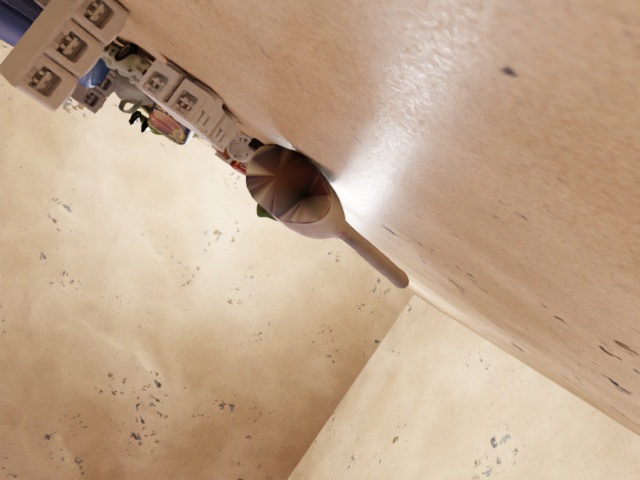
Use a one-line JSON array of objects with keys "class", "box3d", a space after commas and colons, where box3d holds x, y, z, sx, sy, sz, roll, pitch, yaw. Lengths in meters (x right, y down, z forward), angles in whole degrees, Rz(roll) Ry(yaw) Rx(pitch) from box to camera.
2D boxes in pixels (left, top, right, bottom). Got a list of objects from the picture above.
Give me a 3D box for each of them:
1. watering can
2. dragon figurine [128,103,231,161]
[{"class": "watering can", "box3d": [0.003, -0.043, 0.847, 0.350, 0.104, 0.222, 37, -1, 17]}, {"class": "dragon figurine", "box3d": [-0.323, -0.276, 1.271, 0.240, 0.122, 0.415, 26, 6, -39]}]
